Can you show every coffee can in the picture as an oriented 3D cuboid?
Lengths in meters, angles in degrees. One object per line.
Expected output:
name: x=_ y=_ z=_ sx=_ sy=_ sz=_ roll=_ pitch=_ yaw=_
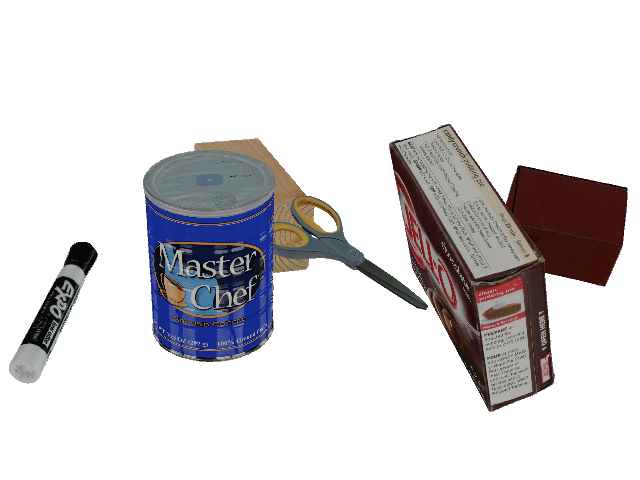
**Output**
coffee can: x=-0.088 y=0.011 z=0.862 sx=0.103 sy=0.140 sz=0.103 roll=1 pitch=31 yaw=-1

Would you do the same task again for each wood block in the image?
wood block: x=-0.088 y=-0.046 z=1.328 sx=0.090 sy=0.090 sz=0.206 roll=-6 pitch=29 yaw=-21

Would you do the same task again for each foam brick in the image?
foam brick: x=0.166 y=-0.010 z=0.736 sx=0.078 sy=0.051 sz=0.053 roll=13 pitch=-34 yaw=6

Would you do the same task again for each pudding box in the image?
pudding box: x=0.072 y=0.011 z=0.519 sx=0.039 sy=0.090 sz=0.113 roll=-21 pitch=42 yaw=-5

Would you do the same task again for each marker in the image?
marker: x=-0.166 y=0.041 z=0.675 sx=0.020 sy=0.020 sz=0.121 roll=0 pitch=38 yaw=10

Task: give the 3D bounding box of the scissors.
scissors: x=0.014 y=0.021 z=1.082 sx=0.096 sy=0.016 sz=0.202 roll=-22 pitch=47 yaw=-20
